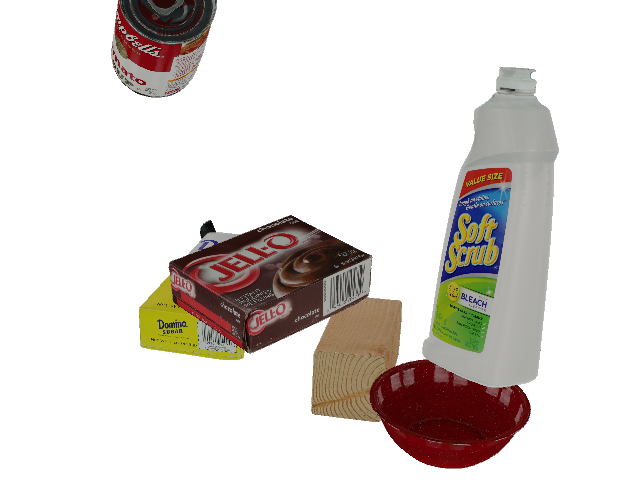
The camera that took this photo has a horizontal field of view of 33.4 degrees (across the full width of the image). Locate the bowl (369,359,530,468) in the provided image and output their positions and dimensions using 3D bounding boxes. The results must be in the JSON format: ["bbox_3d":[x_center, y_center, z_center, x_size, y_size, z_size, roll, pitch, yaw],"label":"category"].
[{"bbox_3d":[0.129,0.182,1.082,0.162,0.055,0.162,1,23,-1],"label":"bowl"}]

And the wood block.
[{"bbox_3d":[0.051,0.151,1.413,0.091,0.090,0.206,5,18,8],"label":"wood block"}]

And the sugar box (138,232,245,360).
[{"bbox_3d":[-0.089,0.045,0.970,0.093,0.048,0.176,7,26,12],"label":"sugar box"}]

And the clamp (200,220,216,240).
[{"bbox_3d":[-0.095,0.035,1.255,0.120,0.039,0.171,-2,40,9],"label":"clamp"}]

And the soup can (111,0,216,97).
[{"bbox_3d":[-0.117,-0.154,0.782,0.068,0.068,0.102,0,-15,-14],"label":"soup can"}]

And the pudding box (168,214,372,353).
[{"bbox_3d":[-0.034,0.027,0.740,0.113,0.039,0.090,-21,34,-36],"label":"pudding box"}]

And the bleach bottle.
[{"bbox_3d":[0.142,-0.014,0.868,0.067,0.251,0.103,-5,15,-33],"label":"bleach bottle"}]
